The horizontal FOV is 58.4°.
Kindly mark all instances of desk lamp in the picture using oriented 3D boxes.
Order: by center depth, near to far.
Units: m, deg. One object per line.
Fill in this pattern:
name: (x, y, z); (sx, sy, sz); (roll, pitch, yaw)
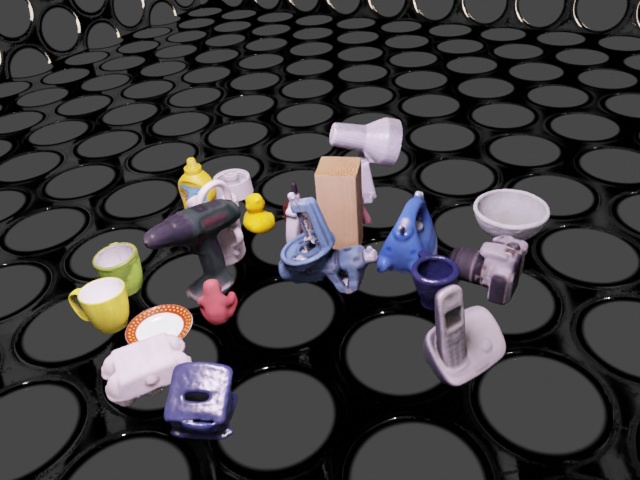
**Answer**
desk lamp: (0.105, -0.202, 1.450); (0.203, 0.214, 0.117); (-8, 35, -4)

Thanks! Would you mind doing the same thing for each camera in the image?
camera: (0.341, 0.042, 1.169); (0.136, 0.101, 0.143); (15, 39, 26)

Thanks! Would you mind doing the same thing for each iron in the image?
iron: (0.202, -0.032, 1.257); (0.118, 0.142, 0.258); (8, 37, 18)

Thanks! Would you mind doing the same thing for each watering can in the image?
watering can: (-0.237, -0.046, 1.286); (0.172, 0.194, 0.101); (10, 38, 21)

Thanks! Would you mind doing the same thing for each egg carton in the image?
egg carton: (-0.304, 0.228, 1.011); (0.150, 0.069, 0.107); (-19, 37, -20)

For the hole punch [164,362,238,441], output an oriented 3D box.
hole punch: (-0.192, 0.261, 0.931); (0.108, 0.091, 0.101); (0, 35, 8)

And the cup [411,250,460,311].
cup: (0.220, 0.083, 1.130); (0.092, 0.095, 0.117); (-12, 35, -10)

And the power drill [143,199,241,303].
power drill: (-0.248, 0.022, 1.177); (0.075, 0.209, 0.230); (18, 41, 30)

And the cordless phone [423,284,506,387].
cordless phone: (0.246, 0.142, 0.964); (0.148, 0.185, 0.093); (-26, 40, -27)

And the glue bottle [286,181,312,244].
glue bottle: (-0.052, -0.054, 1.293); (0.037, 0.173, 0.078); (12, 38, 23)

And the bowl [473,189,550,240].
bowl: (0.432, -0.045, 1.306); (0.167, 0.075, 0.167); (-3, 35, 3)

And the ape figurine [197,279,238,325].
ape figurine: (-0.208, 0.116, 1.139); (0.077, 0.092, 0.076); (1, 35, 9)

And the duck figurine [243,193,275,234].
duck figurine: (-0.154, -0.071, 1.407); (0.078, 0.086, 0.104); (-21, 38, -21)

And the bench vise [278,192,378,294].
bench vise: (0.010, -0.003, 1.170); (0.207, 0.220, 0.121); (-5, 35, 0)

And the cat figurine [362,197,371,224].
cat figurine: (0.067, -0.105, 1.399); (0.067, 0.118, 0.127); (-24, 39, -25)
